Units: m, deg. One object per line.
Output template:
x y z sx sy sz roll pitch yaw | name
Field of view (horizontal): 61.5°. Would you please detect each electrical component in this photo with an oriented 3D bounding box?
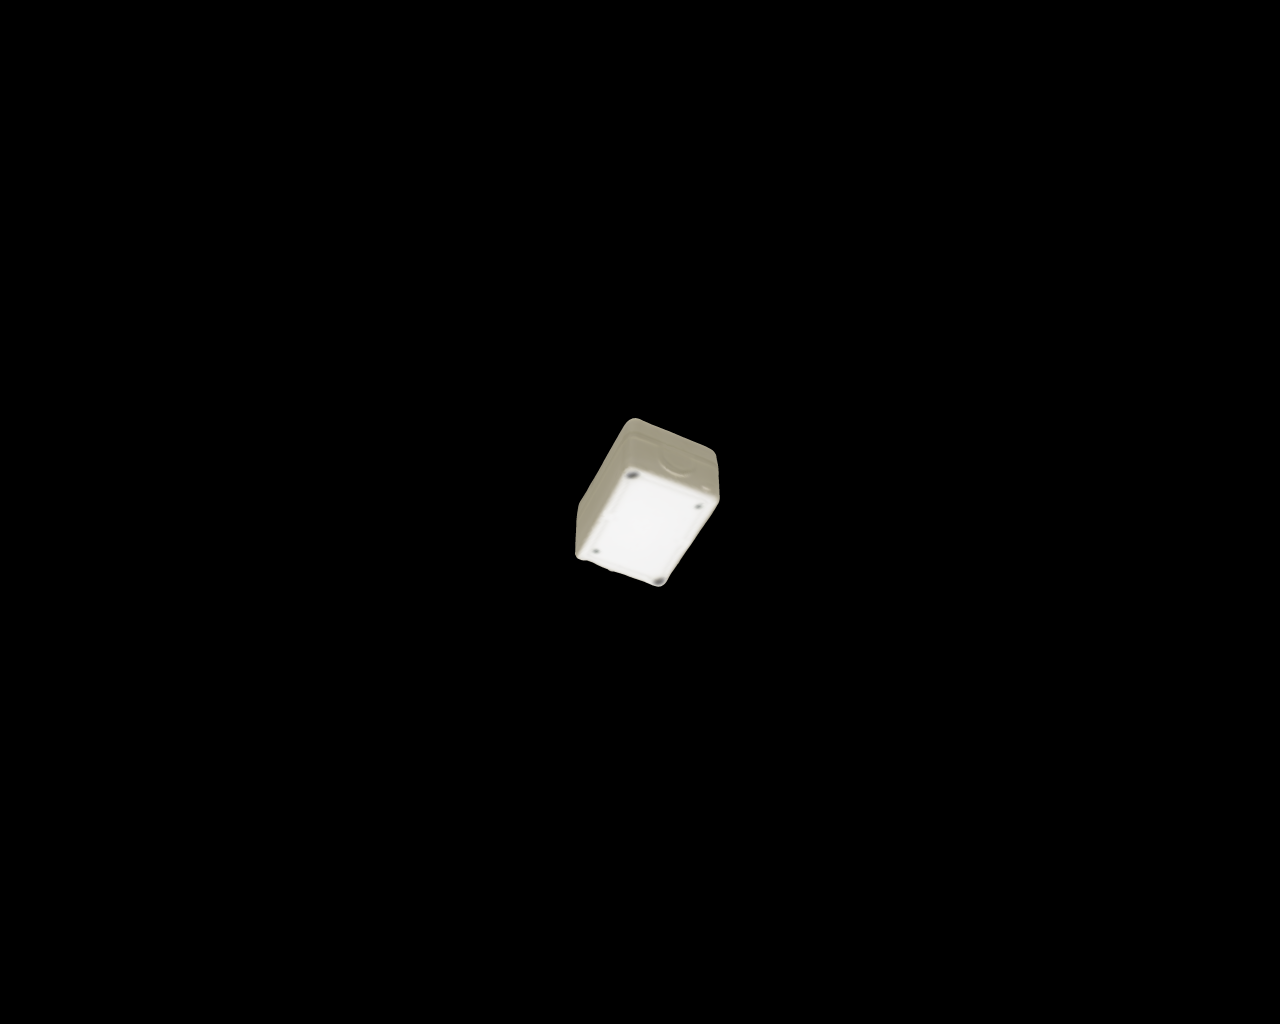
0.001 -0.003 0.650 0.062 0.096 0.061 21 36 -16 | electrical component
